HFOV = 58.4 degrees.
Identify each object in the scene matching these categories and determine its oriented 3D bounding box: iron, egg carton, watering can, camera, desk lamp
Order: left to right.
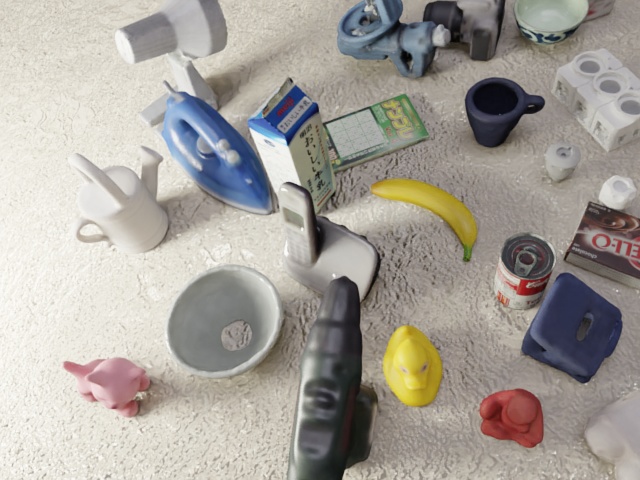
[{"bbox_3d":[-0.314,-0.072,0.883,0.100,0.194,0.173,13,64,18],"label":"watering can"},{"bbox_3d":[-0.249,-0.311,0.997,0.203,0.214,0.117,-42,61,-14],"label":"desk lamp"},{"bbox_3d":[-0.171,-0.155,0.935,0.119,0.142,0.257,-40,61,-13],"label":"iron"},{"bbox_3d":[0.259,-0.409,1.026,0.136,0.101,0.143,11,63,17],"label":"camera"},{"bbox_3d":[0.388,0.223,0.655,0.150,0.069,0.107,-28,59,-6],"label":"egg carton"}]

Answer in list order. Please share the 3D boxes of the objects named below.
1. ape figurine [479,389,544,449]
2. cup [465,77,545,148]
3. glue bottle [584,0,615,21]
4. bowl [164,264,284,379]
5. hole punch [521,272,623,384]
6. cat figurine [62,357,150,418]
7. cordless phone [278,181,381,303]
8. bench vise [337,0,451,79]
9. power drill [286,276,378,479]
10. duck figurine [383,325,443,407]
[{"bbox_3d":[0.233,0.207,0.679,0.076,0.092,0.077,-34,60,-10],"label":"ape figurine"},{"bbox_3d":[0.286,-0.193,0.899,0.117,0.095,0.091,0,60,11],"label":"cup"},{"bbox_3d":[0.476,-0.454,0.969,0.078,0.173,0.037,-21,59,-2],"label":"glue bottle"},{"bbox_3d":[-0.126,0.122,0.805,0.167,0.075,0.167,-5,60,8],"label":"bowl"},{"bbox_3d":[0.322,0.109,0.720,0.100,0.091,0.109,26,68,23],"label":"hole punch"},{"bbox_3d":[-0.288,0.189,0.772,0.127,0.118,0.067,13,64,18],"label":"cat figurine"},{"bbox_3d":[0.007,0.003,0.785,0.147,0.185,0.094,23,67,22],"label":"cordless phone"},{"bbox_3d":[0.119,-0.392,0.972,0.207,0.220,0.121,4,61,13],"label":"bench vise"},{"bbox_3d":[0.019,0.183,0.665,0.075,0.209,0.229,4,61,13],"label":"power drill"},{"bbox_3d":[0.118,0.154,0.735,0.077,0.086,0.104,-9,59,6],"label":"duck figurine"}]
